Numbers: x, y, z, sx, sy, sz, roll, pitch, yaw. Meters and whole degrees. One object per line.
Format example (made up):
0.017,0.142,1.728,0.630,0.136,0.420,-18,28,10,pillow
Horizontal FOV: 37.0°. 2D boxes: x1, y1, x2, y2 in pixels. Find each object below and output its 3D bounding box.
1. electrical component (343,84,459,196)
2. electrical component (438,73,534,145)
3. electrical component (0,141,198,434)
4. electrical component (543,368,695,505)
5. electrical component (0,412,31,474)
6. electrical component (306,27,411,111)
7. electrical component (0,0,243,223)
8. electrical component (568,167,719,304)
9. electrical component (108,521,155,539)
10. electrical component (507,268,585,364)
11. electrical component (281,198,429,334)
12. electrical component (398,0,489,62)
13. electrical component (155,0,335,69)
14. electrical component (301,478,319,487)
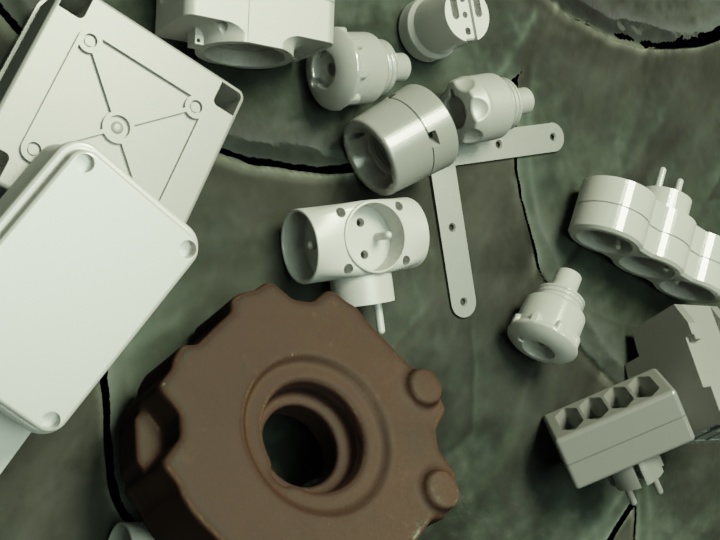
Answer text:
0.023,-0.076,0.644,0.047,0.055,0.055,-31,104,-26,electrical component
0.084,-0.105,0.690,0.062,0.043,0.043,-15,95,-34,electrical component
-0.136,0.006,0.477,0.078,0.057,0.113,42,77,-25,electrical component
0.177,0.120,0.711,0.083,0.047,0.075,-24,102,5,electrical component
-0.232,0.105,0.468,0.089,0.062,0.150,42,67,-23,electrical component
0.002,-0.120,0.639,0.062,0.048,0.048,-10,93,-39,electrical component
-0.132,-0.068,0.544,0.109,0.056,0.108,31,72,-27,electrical component
0.212,-0.036,0.760,0.138,0.052,0.073,26,74,-28,electrical component
-0.092,0.172,0.563,0.077,0.044,0.079,9,83,-32,electrical component
0.128,0.028,0.711,0.048,0.048,0.062,40,61,-24,electrical component
0.000,0.000,0.630,0.077,0.044,0.079,-8,92,-32,electrical component
0.053,-0.154,0.671,0.040,0.046,0.040,2,86,-32,electrical component
-0.063,-0.146,0.595,0.089,0.050,0.055,5,84,-32,electrical component
-0.015,0.147,0.617,0.046,0.040,0.040,41,67,-30,electrical component
